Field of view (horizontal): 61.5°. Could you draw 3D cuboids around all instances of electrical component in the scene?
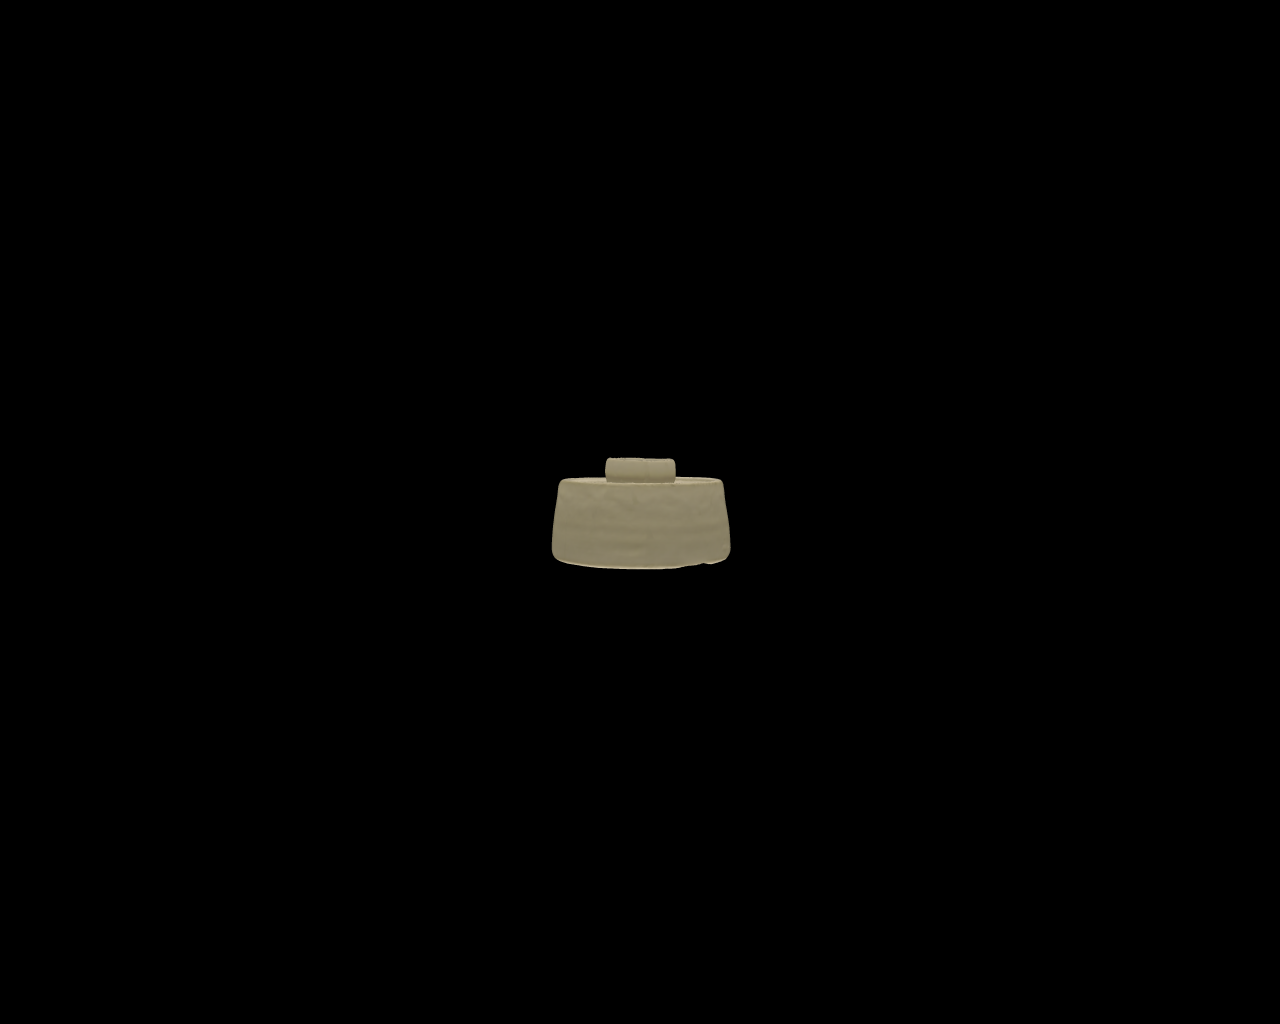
[{"bbox_3d":[0.001,-0.003,0.650,0.108,0.060,0.108,0,5,0],"label":"electrical component"}]
